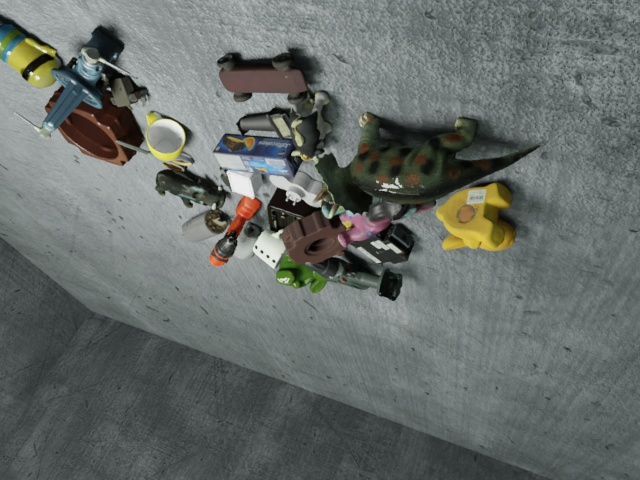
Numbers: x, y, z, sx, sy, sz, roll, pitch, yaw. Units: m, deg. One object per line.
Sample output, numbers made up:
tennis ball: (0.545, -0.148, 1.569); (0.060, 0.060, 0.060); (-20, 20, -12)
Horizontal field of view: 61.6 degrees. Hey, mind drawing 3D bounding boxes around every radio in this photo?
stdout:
radio: (-0.060, -0.039, 1.382); (0.131, 0.073, 0.229); (21, 152, 10)

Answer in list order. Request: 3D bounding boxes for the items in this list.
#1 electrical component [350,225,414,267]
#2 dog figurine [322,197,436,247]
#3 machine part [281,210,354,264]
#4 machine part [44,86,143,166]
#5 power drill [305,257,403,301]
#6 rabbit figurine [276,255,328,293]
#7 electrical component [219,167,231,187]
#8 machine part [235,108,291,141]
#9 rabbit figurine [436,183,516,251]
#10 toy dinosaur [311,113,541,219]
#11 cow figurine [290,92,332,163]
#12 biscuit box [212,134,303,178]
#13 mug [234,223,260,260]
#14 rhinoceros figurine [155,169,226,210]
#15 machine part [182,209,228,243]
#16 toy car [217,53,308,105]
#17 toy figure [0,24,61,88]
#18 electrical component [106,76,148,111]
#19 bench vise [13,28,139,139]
electrical component: (0.158, 0.006, 1.298); (0.115, 0.058, 0.134); (35, 152, -23)
dog figurine: (0.130, -0.075, 1.129); (0.219, 0.191, 0.108); (-22, 99, 22)
machine part: (-0.003, -0.004, 1.274); (0.179, 0.056, 0.179); (-14, 152, -8)
machine part: (-0.562, -0.290, 1.350); (0.202, 0.087, 0.200); (17, 152, 13)
power drill: (0.097, 0.097, 1.407); (0.208, 0.086, 0.232); (5, 168, 41)
rabbit figurine: (-0.028, 0.097, 1.562); (0.170, 0.121, 0.159); (1, 151, 13)
electrical component: (-0.218, -0.153, 1.371); (0.063, 0.021, 0.093); (11, 150, 25)
machine part: (-0.111, -0.238, 1.114); (0.139, 0.039, 0.084); (4, 155, 32)
rabbit figurine: (0.316, -0.020, 1.061); (0.162, 0.122, 0.173); (-13, 154, 42)
toy dinosaur: (0.150, -0.117, 0.937); (0.405, 0.192, 0.131); (6, 149, 36)
cow figurine: (-0.022, -0.199, 1.040); (0.068, 0.098, 0.167); (13, 151, 11)
biscuit box: (-0.137, -0.189, 1.194); (0.203, 0.063, 0.059); (10, 149, 27)
mug: (-0.206, 0.006, 1.584); (0.109, 0.081, 0.107); (31, 144, -1)
rhinoceros figurine: (-0.346, -0.137, 1.443); (0.190, 0.073, 0.112); (22, 157, -15)
machine part: (-0.350, -0.041, 1.624); (0.079, 0.079, 0.243); (39, 151, -26)
toy car: (-0.103, -0.297, 0.983); (0.202, 0.053, 0.089); (10, 139, 34)
toy figure: (-0.678, -0.419, 1.212); (0.180, 0.089, 0.082); (36, 158, -25)
electrical component: (-0.440, -0.332, 1.221); (0.102, 0.045, 0.078); (-4, 113, 40)
bench vise: (-0.504, -0.312, 1.115); (0.128, 0.240, 0.224); (39, 166, -33)
